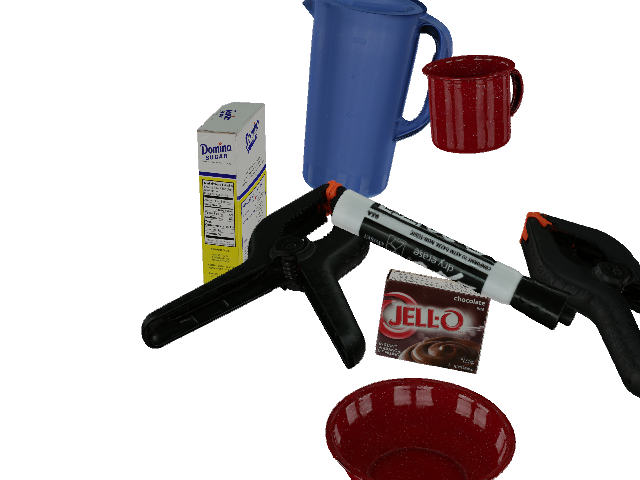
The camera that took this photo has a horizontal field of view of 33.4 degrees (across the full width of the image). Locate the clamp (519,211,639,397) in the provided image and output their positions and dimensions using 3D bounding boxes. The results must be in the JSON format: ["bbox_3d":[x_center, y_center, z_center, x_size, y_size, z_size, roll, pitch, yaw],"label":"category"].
[{"bbox_3d":[0.212,0.035,0.740,0.120,0.039,0.172,-8,43,-30],"label":"clamp"}]

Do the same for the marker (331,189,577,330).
[{"bbox_3d":[0.062,0.009,0.497,0.121,0.020,0.020,26,7,15],"label":"marker"}]

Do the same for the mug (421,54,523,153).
[{"bbox_3d":[0.162,-0.142,1.096,0.117,0.081,0.093,-21,27,-31],"label":"mug"}]

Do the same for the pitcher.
[{"bbox_3d":[0.054,-0.175,1.286,0.144,0.243,0.149,-5,28,-24],"label":"pitcher"}]

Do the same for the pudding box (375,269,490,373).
[{"bbox_3d":[0.120,0.086,1.139,0.113,0.090,0.039,9,23,7],"label":"pudding box"}]

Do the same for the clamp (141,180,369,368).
[{"bbox_3d":[-0.030,0.020,0.793,0.165,0.036,0.209,0,34,16],"label":"clamp"}]

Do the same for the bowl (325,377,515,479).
[{"bbox_3d":[0.085,0.185,0.920,0.162,0.055,0.162,0,28,0],"label":"bowl"}]

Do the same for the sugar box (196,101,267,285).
[{"bbox_3d":[-0.083,-0.036,1.021,0.048,0.176,0.093,4,24,13],"label":"sugar box"}]
